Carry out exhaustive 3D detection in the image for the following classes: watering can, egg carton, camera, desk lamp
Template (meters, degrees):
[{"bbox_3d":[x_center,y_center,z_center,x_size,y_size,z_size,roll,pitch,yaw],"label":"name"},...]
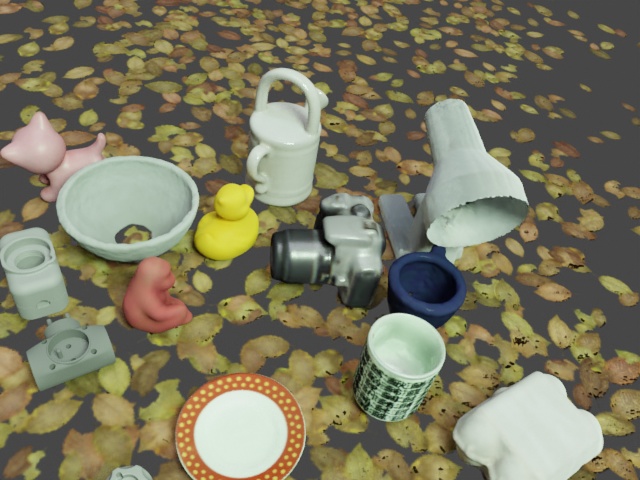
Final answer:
[{"bbox_3d":[-0.048,-0.154,0.798,0.101,0.194,0.173,11,46,-1],"label":"watering can"},{"bbox_3d":[0.217,0.206,0.599,0.151,0.069,0.107,-21,54,-28],"label":"egg carton"},{"bbox_3d":[0.007,0.003,0.726,0.137,0.101,0.143,2,47,-10],"label":"camera"},{"bbox_3d":[0.159,-0.056,0.734,0.118,0.213,0.203,-3,48,-14],"label":"desk lamp"}]

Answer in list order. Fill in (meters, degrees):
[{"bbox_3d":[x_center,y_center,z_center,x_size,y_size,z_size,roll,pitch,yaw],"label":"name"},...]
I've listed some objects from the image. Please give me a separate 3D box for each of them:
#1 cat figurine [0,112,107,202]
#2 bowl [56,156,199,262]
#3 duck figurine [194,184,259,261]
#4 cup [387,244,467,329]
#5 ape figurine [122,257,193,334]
[{"bbox_3d":[-0.341,-0.112,0.751,0.128,0.118,0.067,-10,50,-20],"label":"cat figurine"},{"bbox_3d":[-0.237,-0.028,0.723,0.167,0.075,0.167,6,46,-6],"label":"bowl"},{"bbox_3d":[-0.119,-0.031,0.742,0.077,0.086,0.105,28,48,15],"label":"duck figurine"},{"bbox_3d":[0.122,0.067,0.693,0.091,0.095,0.118,21,46,8],"label":"cup"},{"bbox_3d":[-0.184,0.056,0.642,0.076,0.092,0.077,-7,49,-17],"label":"ape figurine"}]
